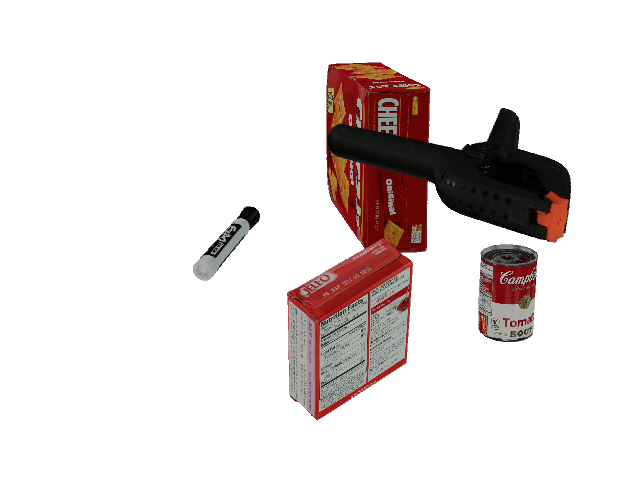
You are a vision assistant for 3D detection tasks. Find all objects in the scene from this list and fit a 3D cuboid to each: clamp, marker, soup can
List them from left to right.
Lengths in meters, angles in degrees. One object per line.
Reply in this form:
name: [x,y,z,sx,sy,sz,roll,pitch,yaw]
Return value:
marker: [-0.084,0.000,0.985,0.020,0.020,0.121,0,27,21]
clamp: [0.105,-0.052,0.769,0.164,0.036,0.210,-6,25,-14]
soup can: [0.226,0.064,1.294,0.068,0.102,0.068,-1,19,0]

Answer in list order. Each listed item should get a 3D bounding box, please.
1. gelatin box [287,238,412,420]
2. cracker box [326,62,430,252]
gelatin box: [0.017,0.052,0.621,0.073,0.089,0.030,-29,48,-28]
cracker box: [0.056,-0.094,1.125,0.072,0.164,0.214,-3,17,-8]
